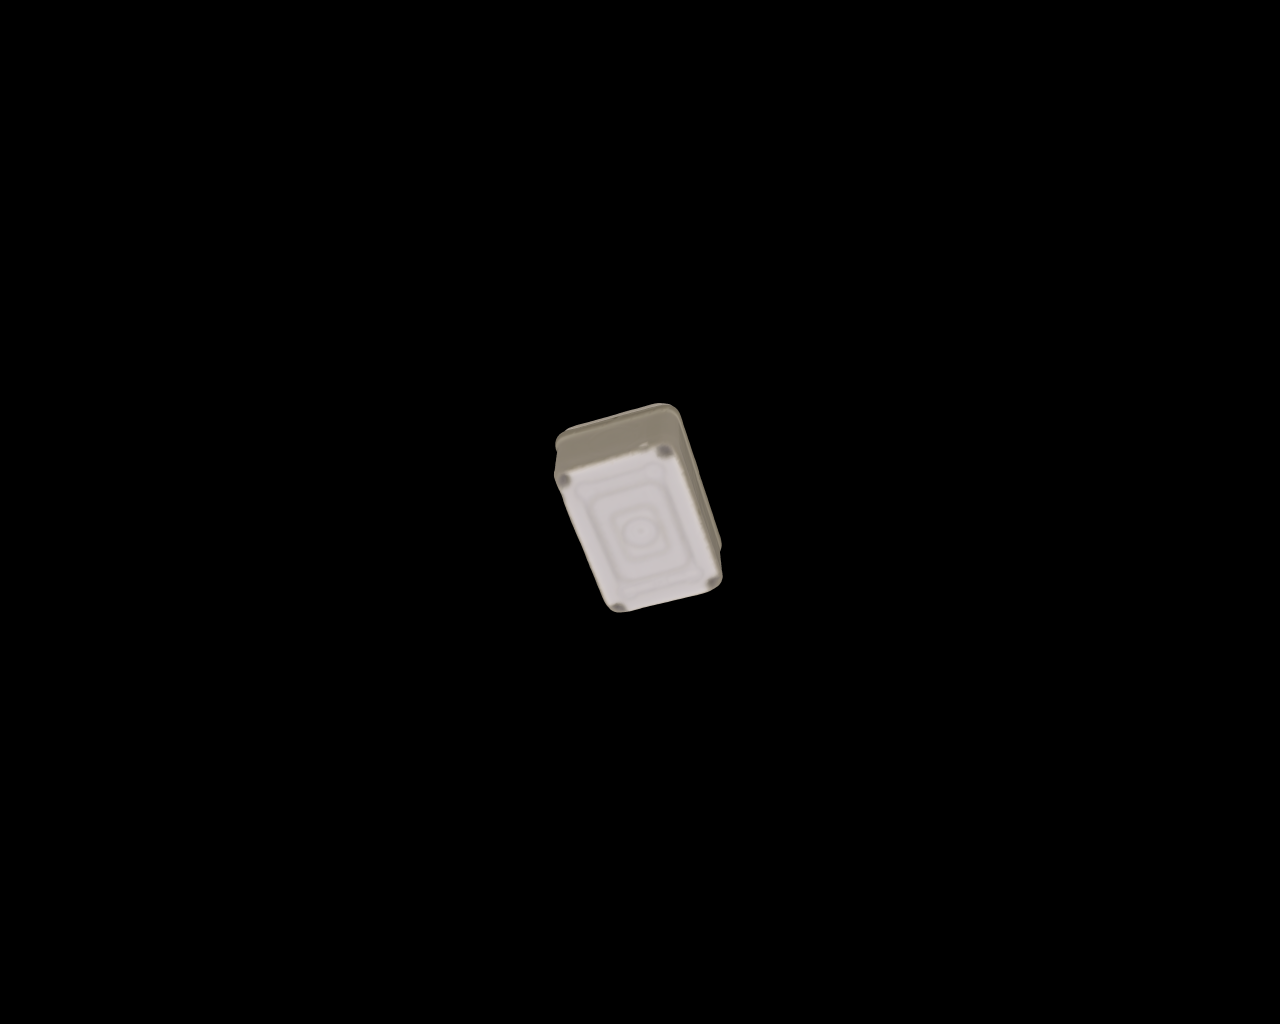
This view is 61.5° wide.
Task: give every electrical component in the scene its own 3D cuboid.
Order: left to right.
[{"bbox_3d":[0.001,-0.003,0.650,0.078,0.113,0.057,-15,32,9],"label":"electrical component"}]
